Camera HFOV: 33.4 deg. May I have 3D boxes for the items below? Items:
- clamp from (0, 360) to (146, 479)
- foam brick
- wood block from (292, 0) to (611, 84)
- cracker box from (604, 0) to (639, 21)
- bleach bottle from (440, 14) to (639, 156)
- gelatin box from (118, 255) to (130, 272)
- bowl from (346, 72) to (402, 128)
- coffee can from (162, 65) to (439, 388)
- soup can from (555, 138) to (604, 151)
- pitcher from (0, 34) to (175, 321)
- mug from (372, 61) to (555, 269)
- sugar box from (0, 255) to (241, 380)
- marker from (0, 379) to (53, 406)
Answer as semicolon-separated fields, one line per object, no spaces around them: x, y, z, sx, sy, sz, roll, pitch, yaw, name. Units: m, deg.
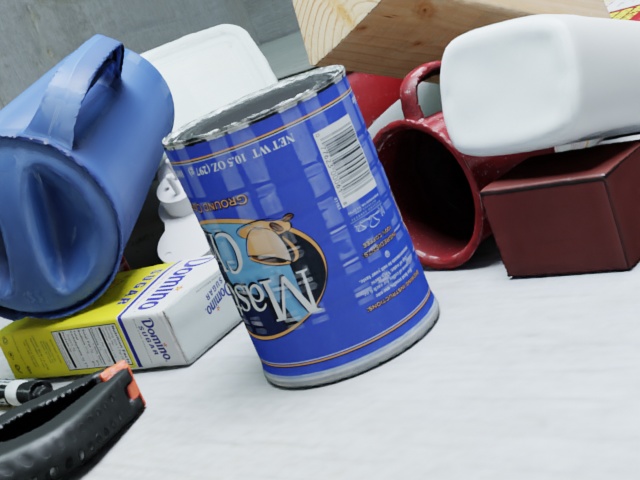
-0.190;0.126;0.566;0.165;0.036;0.209;-7;19;48;clamp
0.134;-0.016;0.557;0.078;0.051;0.052;-6;20;48;foam brick
0.090;-0.165;0.725;0.205;0.091;0.090;1;-25;-36;wood block
0.210;-0.146;0.884;0.214;0.072;0.163;-6;21;48;cracker box
0.195;-0.091;0.612;0.250;0.068;0.103;-8;3;-35;bleach bottle
-0.195;0.035;0.843;0.089;0.030;0.073;-30;-29;-12;gelatin box
0.024;-0.098;0.956;0.162;0.055;0.162;-27;-14;-7;bowl
-0.009;-0.008;0.565;0.103;0.140;0.103;-21;14;5;coffee can
0.142;-0.073;0.721;0.102;0.068;0.069;-32;17;-36;soup can
-0.177;-0.066;0.775;0.149;0.145;0.242;-21;24;15;pitcher
0.083;-0.051;0.644;0.081;0.117;0.093;-26;9;-35;mug
-0.132;0.052;0.734;0.177;0.048;0.093;-13;17;38;sugar box
-0.215;0.104;0.727;0.121;0.020;0.020;-7;21;49;marker
